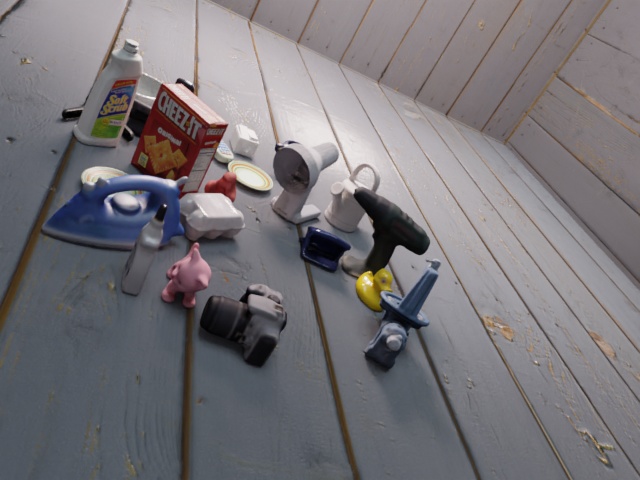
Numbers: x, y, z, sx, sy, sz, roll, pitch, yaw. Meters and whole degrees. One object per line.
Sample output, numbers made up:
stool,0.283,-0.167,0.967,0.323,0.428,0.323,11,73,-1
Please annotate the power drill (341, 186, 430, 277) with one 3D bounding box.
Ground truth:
power drill,0.142,-0.001,1.403,0.230,0.208,0.075,26,28,-11

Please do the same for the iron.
iron,-0.369,-0.067,1.068,0.259,0.141,0.118,-2,42,-47

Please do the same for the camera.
camera,-0.135,0.131,1.023,0.137,0.100,0.143,22,29,-17

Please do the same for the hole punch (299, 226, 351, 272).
hole punch,0.013,0.005,1.391,0.109,0.091,0.101,25,28,-13

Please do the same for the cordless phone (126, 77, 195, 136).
cordless phone,-0.398,-0.341,1.442,0.148,0.185,0.094,26,28,-9

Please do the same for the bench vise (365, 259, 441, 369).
bench vise,0.190,0.153,1.187,0.122,0.219,0.207,24,28,-15

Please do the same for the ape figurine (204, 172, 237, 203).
ape figurine,-0.227,-0.123,1.357,0.077,0.092,0.076,42,29,20

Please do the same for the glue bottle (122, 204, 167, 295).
glue bottle,-0.296,0.009,0.982,0.037,0.173,0.078,18,30,-23

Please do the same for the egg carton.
egg carton,-0.241,-0.051,1.249,0.151,0.069,0.107,-6,45,-50

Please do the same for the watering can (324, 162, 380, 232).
watering can,0.096,-0.123,1.574,0.101,0.194,0.173,38,28,12

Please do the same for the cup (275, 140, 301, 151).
cup,-0.092,-0.233,1.673,0.118,0.095,0.091,11,33,-34

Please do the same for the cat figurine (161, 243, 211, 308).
cat figurine,-0.232,0.057,1.028,0.067,0.117,0.127,21,29,-20

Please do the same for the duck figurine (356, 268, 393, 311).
duck figurine,0.137,0.105,1.357,0.078,0.086,0.104,12,33,-33

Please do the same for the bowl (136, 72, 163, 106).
bowl,-0.491,-0.393,1.554,0.168,0.074,0.167,24,28,-14

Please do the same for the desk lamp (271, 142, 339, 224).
desk lamp,-0.044,-0.154,1.463,0.117,0.213,0.204,40,29,17
